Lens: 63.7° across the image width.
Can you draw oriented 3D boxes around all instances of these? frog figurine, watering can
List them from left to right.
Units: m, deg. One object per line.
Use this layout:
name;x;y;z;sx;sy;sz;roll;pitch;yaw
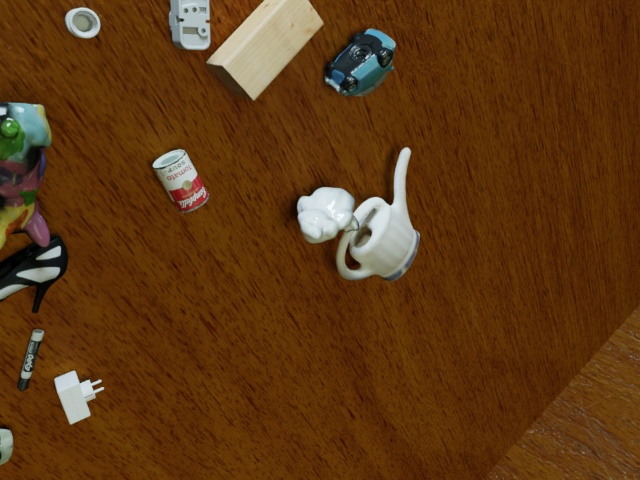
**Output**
frog figurine;0.003;-0.057;1.125;0.160;0.138;0.121;-5;118;-57
watering can;0.174;-0.038;1.283;0.221;0.105;0.349;37;85;-39
